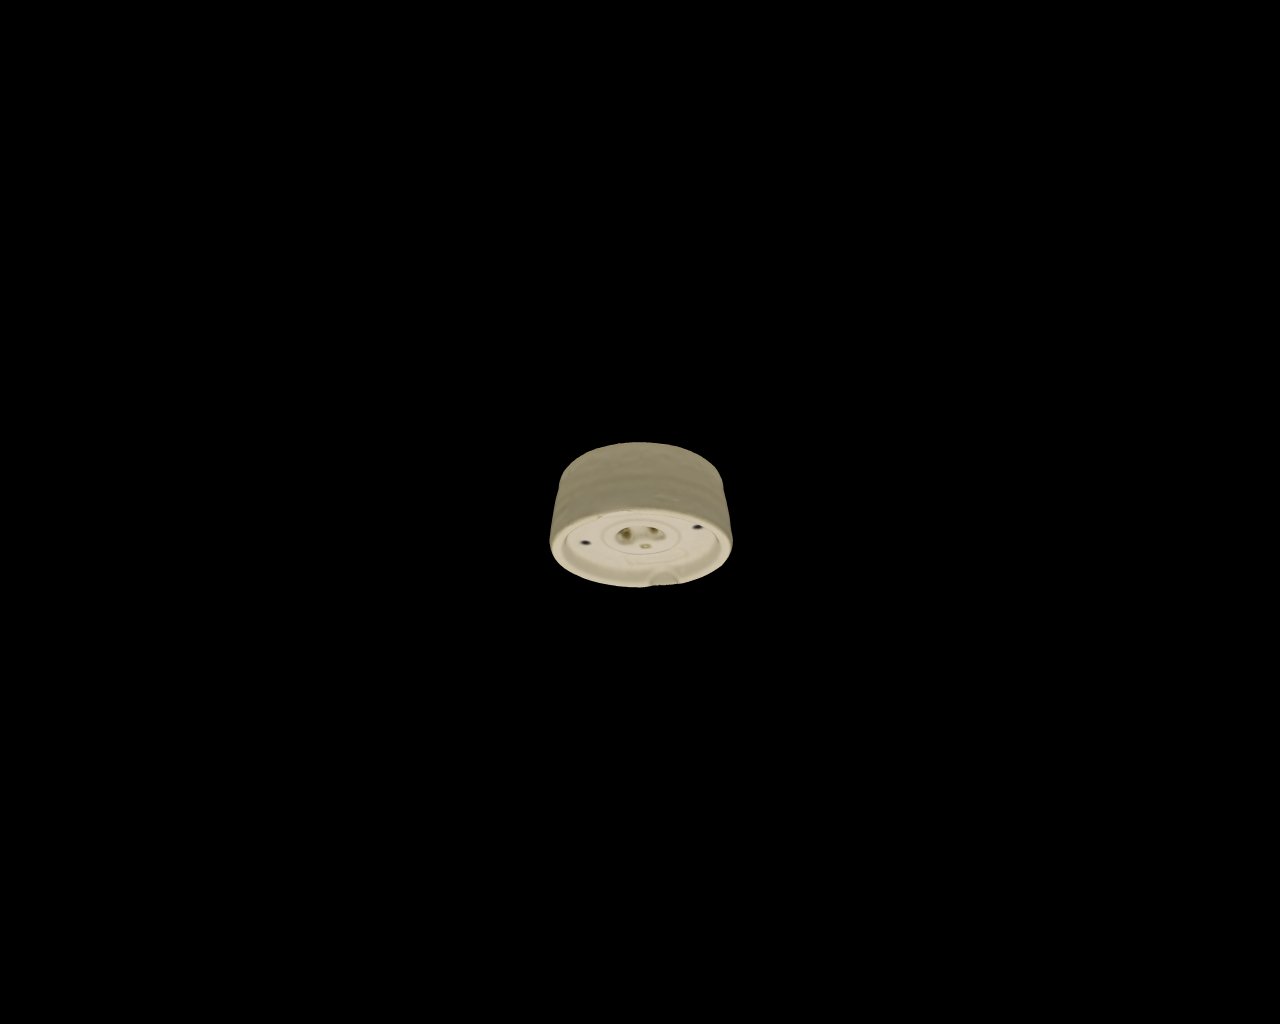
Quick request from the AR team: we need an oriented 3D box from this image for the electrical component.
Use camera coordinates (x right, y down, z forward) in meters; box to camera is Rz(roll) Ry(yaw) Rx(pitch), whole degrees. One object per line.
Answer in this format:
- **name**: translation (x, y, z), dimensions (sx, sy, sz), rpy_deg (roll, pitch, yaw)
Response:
- **electrical component**: translation (0.001, -0.003, 0.650), dimensions (0.108, 0.060, 0.108), rpy_deg (0, -28, 0)
